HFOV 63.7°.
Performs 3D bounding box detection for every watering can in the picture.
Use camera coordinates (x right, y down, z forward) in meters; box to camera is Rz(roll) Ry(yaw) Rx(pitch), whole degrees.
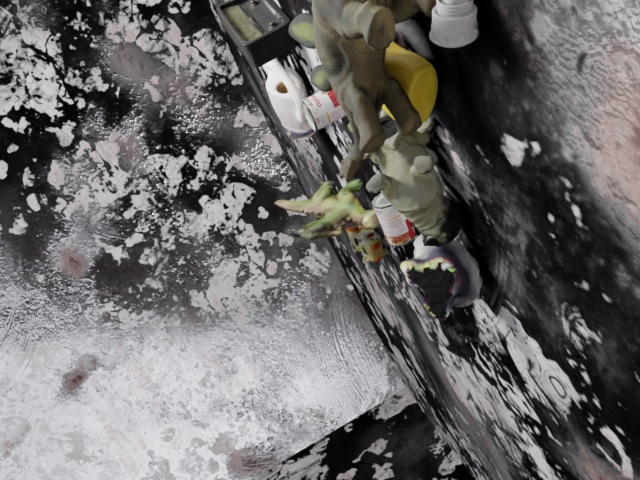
[{"bbox_3d":[-0.102,-0.425,1.465,0.355,0.104,0.219,57,174,42],"label":"watering can"}]

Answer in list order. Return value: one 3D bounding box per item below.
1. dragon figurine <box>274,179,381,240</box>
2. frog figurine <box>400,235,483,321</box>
[{"bbox_3d":[0.004,-0.066,1.313,0.246,0.409,0.121,-37,-60,-57],"label":"dragon figurine"},{"bbox_3d":[0.220,0.043,0.891,0.138,0.120,0.162,37,-148,11],"label":"frog figurine"}]
